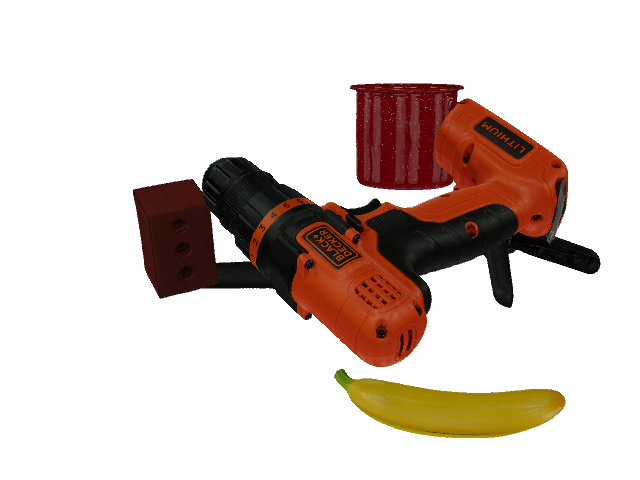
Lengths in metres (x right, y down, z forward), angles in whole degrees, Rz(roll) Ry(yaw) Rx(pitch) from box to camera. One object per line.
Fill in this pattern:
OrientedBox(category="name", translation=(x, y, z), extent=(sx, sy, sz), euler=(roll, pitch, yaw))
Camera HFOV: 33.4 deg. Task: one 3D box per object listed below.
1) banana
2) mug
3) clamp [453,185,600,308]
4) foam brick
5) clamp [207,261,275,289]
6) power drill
OrientedBox(category="banana", translation=(0.109, 0.135, 0.885), extent=(0.198, 0.037, 0.069), euler=(8, 34, 0))
OrientedBox(category="mug", translation=(0.081, -0.085, 0.872), extent=(0.117, 0.081, 0.093), euler=(5, 12, 26))
OrientedBox(category="clamp", translation=(0.196, -0.003, 1.076), extent=(0.120, 0.039, 0.171), euler=(-8, 42, -20))
OrientedBox(category="foam brick", translation=(-0.119, -0.003, 0.875), extent=(0.053, 0.078, 0.051), euler=(-14, 30, -17))
OrientedBox(category="clamp", translation=(-0.033, 0.033, 1.116), extent=(0.210, 0.036, 0.164), euler=(23, 34, 11))
OrientedBox(category="power drill", translation=(0.042, -0.021, 0.656), extent=(0.187, 0.057, 0.185), euler=(-29, 52, -26))
